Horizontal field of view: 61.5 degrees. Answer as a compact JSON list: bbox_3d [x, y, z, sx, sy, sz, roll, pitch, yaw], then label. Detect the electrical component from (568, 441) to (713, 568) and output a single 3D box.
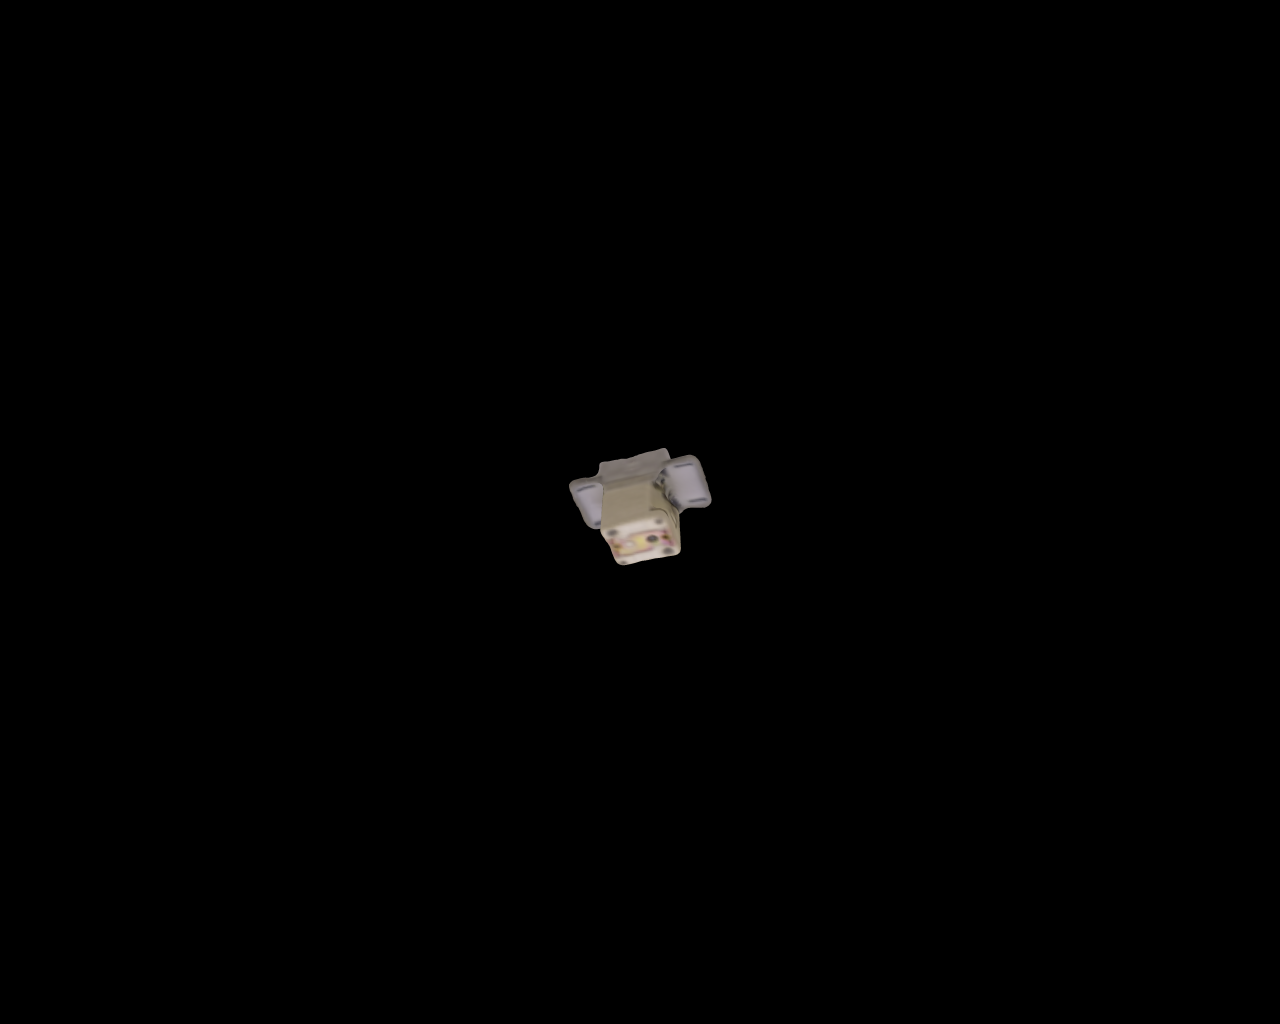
[{"bbox_3d":[0.001,-0.003,0.650,0.081,0.064,0.042,-13,-47,12],"label":"electrical component"}]
